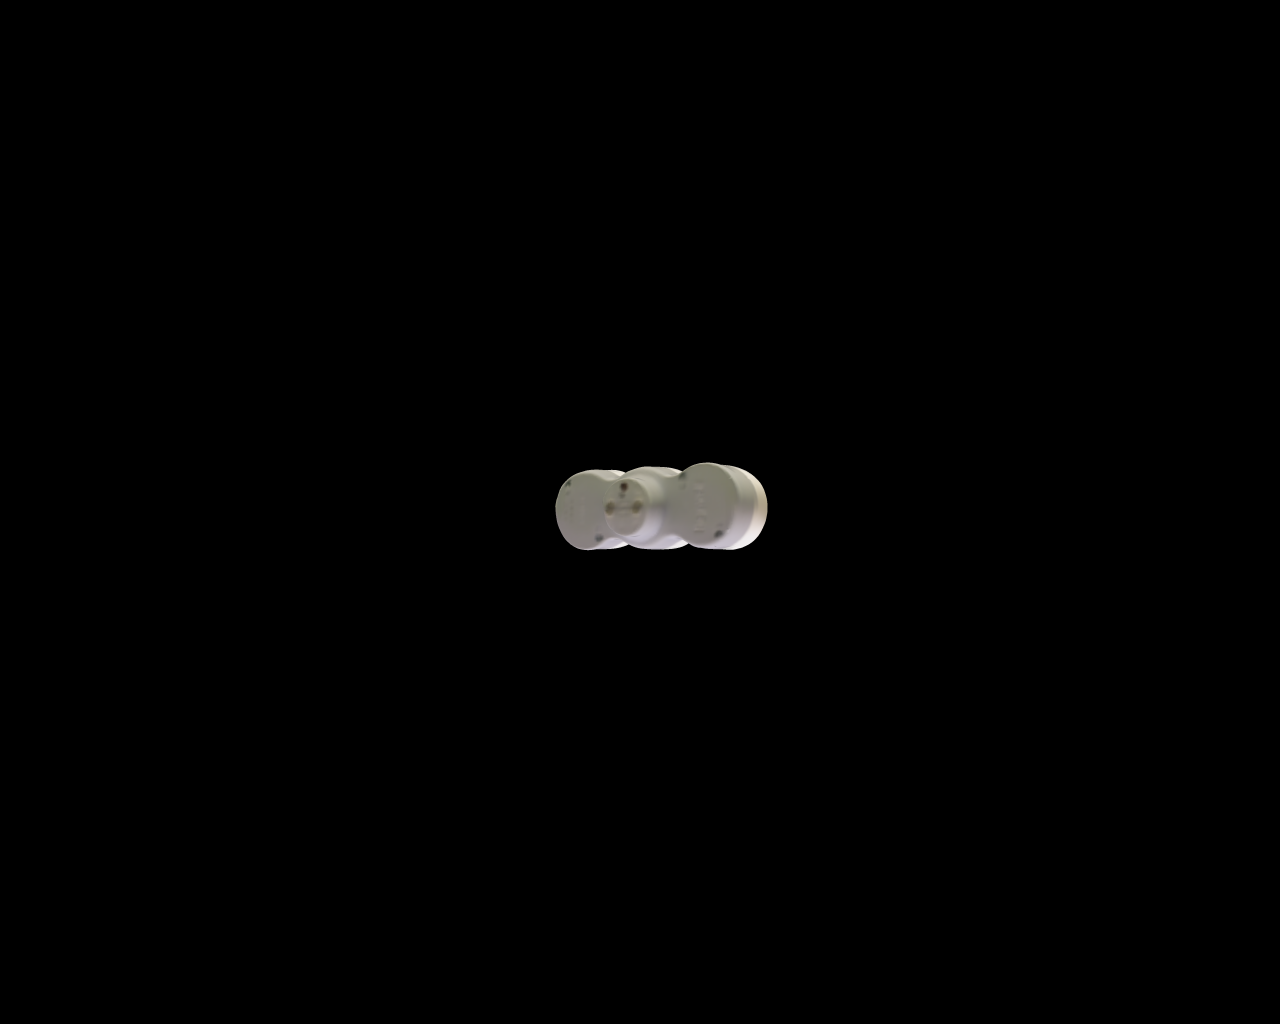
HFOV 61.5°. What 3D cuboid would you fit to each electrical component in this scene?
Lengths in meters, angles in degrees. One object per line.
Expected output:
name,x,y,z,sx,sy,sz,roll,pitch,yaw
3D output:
electrical component,0.001,-0.003,0.650,0.138,0.052,0.074,-1,-2,34
